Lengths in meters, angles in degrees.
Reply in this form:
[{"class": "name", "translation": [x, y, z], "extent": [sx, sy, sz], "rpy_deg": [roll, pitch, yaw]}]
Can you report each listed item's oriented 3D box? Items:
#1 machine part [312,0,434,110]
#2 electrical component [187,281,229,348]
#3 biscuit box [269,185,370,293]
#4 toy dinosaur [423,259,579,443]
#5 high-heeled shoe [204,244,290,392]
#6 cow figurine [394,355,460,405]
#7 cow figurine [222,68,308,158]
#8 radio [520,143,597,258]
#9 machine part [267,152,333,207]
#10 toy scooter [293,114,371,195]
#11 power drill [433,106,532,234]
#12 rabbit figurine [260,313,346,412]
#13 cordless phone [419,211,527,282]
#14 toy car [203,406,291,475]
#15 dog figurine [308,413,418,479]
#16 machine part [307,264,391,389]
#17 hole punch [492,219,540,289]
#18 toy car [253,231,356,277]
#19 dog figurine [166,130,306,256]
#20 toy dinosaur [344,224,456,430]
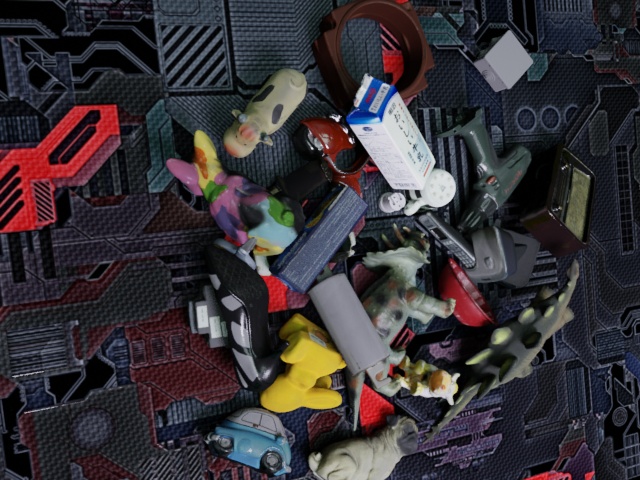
[{"class": "machine part", "translation": [0.103, -0.351, 1.022], "extent": [0.201, 0.087, 0.201], "rpy_deg": [-26, 98, -16]}, {"class": "electrical component", "translation": [-0.166, 0.127, 0.956], "extent": [0.134, 0.058, 0.114], "rpy_deg": [-4, 90, -18]}, {"class": "biscuit box", "translation": [-0.002, -0.003, 0.947], "extent": [0.062, 0.059, 0.202], "rpy_deg": [43, 78, -20]}, {"class": "toy dinosaur", "translation": [0.363, 0.230, 1.070], "extent": [0.198, 0.105, 0.471], "rpy_deg": [-1, 126, -53]}, {"class": "high-heeled shoe", "translation": [-0.145, 0.136, 0.916], "extent": [0.249, 0.145, 0.086], "rpy_deg": [52, 34, 13]}, {"class": "cow figurine", "translation": [0.218, 0.275, 1.032], "extent": [0.098, 0.167, 0.068], "rpy_deg": [25, 79, -16]}, {"class": "cow figurine", "translation": [-0.094, -0.220, 0.937], "extent": [0.085, 0.127, 0.195], "rpy_deg": [42, 76, -12]}, {"class": "radio", "translation": [0.501, -0.088, 1.124], "extent": [0.131, 0.073, 0.229], "rpy_deg": [39, 52, -14]}, {"class": "machine part", "translation": [-0.035, -0.097, 0.974], "extent": [0.139, 0.039, 0.084], "rpy_deg": [-35, 100, 28]}, {"class": "toy scooter", "translation": [0.042, -0.167, 1.012], "extent": [0.135, 0.075, 0.183], "rpy_deg": [-38, 106, -14]}, {"class": "power drill", "translation": [0.323, -0.154, 1.105], "extent": [0.232, 0.086, 0.207], "rpy_deg": [-40, 99, -15]}, {"class": "rabbit figurine", "translation": [-0.036, 0.245, 0.990], "extent": [0.162, 0.122, 0.173], "rpy_deg": [35, 95, -25]}, {"class": "cordless phone", "translation": [0.285, -0.004, 1.032], "extent": [0.184, 0.146, 0.089], "rpy_deg": [39, 76, -6]}, {"class": "toy car", "translation": [-0.120, 0.353, 0.962], "extent": [0.162, 0.109, 0.103], "rpy_deg": [24, 61, -7]}, {"class": "dog figurine", "translation": [0.087, 0.398, 1.037], "extent": [0.172, 0.121, 0.190], "rpy_deg": [43, 65, -20]}, {"class": "machine part", "translation": [0.049, 0.148, 0.948], "extent": [0.079, 0.079, 0.243], "rpy_deg": [-24, 77, -17]}, {"class": "hole punch", "translation": [0.388, 0.039, 1.138], "extent": [0.116, 0.092, 0.142], "rpy_deg": [20, 87, 12]}, {"class": "toy car", "translation": [-0.026, 0.016, 1.002], "extent": [0.202, 0.056, 0.073], "rpy_deg": [-14, 98, -21]}, {"class": "dog figurine", "translation": [-0.146, -0.080, 0.898], "extent": [0.219, 0.192, 0.108], "rpy_deg": [47, 69, -27]}, {"class": "toy dinosaur", "translation": [0.112, 0.154, 1.026], "extent": [0.192, 0.131, 0.404], "rpy_deg": [34, 85, -4]}]
